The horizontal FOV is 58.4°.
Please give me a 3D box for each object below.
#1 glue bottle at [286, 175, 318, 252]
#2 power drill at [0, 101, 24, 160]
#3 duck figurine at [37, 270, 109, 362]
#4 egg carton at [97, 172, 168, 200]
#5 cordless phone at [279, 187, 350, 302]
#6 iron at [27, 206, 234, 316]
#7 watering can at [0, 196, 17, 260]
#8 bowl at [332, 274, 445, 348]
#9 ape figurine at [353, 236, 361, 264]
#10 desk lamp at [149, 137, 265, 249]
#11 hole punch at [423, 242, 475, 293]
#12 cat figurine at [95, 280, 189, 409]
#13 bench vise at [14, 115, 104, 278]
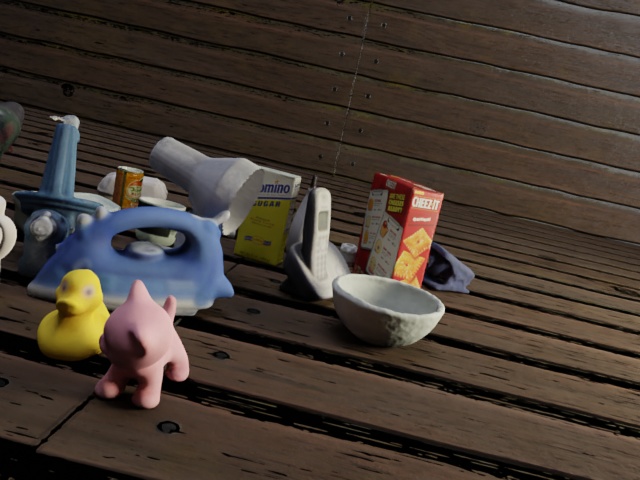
[{"bbox_3d":[-0.025,-0.053,1.213,0.037,0.173,0.078,20,15,30],"label":"glue bottle"},{"bbox_3d":[-0.522,-0.111,0.902,0.076,0.208,0.229,9,13,-16],"label":"power drill"},{"bbox_3d":[-0.262,0.073,0.627,0.077,0.086,0.104,11,13,-6],"label":"duck figurine"},{"bbox_3d":[-0.427,-0.110,1.312,0.150,0.069,0.107,9,13,-14],"label":"egg carton"},{"bbox_3d":[0.009,0.003,0.968,0.094,0.185,0.148,18,14,23],"label":"cordless phone"},{"bbox_3d":[-0.243,0.015,0.771,0.259,0.141,0.118,6,14,-27],"label":"iron"},{"bbox_3d":[-0.442,-0.037,0.687,0.173,0.194,0.101,11,13,-7],"label":"watering can"},{"bbox_3d":[0.092,0.110,0.834,0.167,0.075,0.167,12,13,-2],"label":"bowl"},{"bbox_3d":[0.099,0.017,1.210,0.076,0.092,0.078,18,14,26],"label":"ape figurine"},{"bbox_3d":[-0.204,-0.045,0.909,0.203,0.213,0.118,15,13,10],"label":"desk lamp"},{"bbox_3d":[0.265,0.055,1.208,0.101,0.091,0.108,7,14,-23],"label":"hole punch"},{"bbox_3d":[-0.168,0.094,0.555,0.067,0.118,0.128,14,13,6],"label":"cat figurine"},{"bbox_3d":[-0.363,-0.063,0.820,0.122,0.220,0.206,3,15,-35],"label":"bench vise"}]
